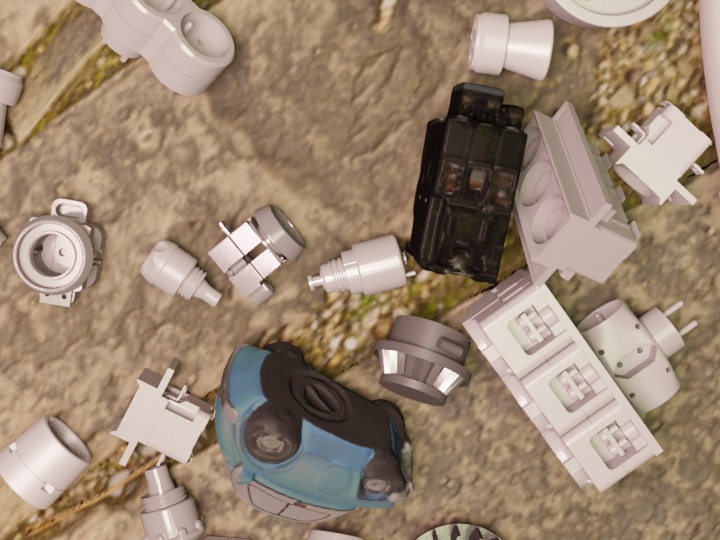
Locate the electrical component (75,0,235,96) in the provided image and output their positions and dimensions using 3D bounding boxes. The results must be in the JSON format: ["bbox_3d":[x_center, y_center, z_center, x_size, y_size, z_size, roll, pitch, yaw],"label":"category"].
[{"bbox_3d":[-0.163,-0.178,0.777,0.138,0.052,0.074,43,133,-11],"label":"electrical component"}]

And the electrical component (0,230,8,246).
[{"bbox_3d":[-0.290,-0.029,0.794,0.040,0.040,0.046,-43,101,3],"label":"electrical component"}]

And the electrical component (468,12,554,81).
[{"bbox_3d":[0.110,-0.164,0.788,0.055,0.045,0.045,7,95,-2],"label":"electrical component"}]

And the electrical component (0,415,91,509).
[{"bbox_3d":[-0.235,0.142,0.804,0.047,0.055,0.055,-43,95,-1],"label":"electrical component"}]

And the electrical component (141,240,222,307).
[{"bbox_3d":[-0.131,0.006,0.804,0.061,0.035,0.035,35,94,-7],"label":"electrical component"}]

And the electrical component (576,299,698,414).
[{"bbox_3d":[0.217,0.055,0.812,0.079,0.043,0.077,-36,95,2],"label":"electrical component"}]

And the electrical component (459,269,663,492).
[{"bbox_3d":[0.143,0.081,0.789,0.062,0.089,0.150,-36,95,2],"label":"electrical component"}]

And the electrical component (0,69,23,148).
[{"bbox_3d":[-0.274,-0.122,0.783,0.045,0.045,0.055,21,94,-3],"label":"electrical component"}]

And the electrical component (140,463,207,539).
[{"bbox_3d":[-0.146,0.179,0.815,0.048,0.048,0.062,-17,89,0],"label":"electrical component"}]

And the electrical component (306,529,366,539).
[{"bbox_3d":[-0.008,0.244,0.820,0.079,0.043,0.077,21,70,-32],"label":"electrical component"}]

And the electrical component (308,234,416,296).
[{"bbox_3d":[0.000,0.000,0.803,0.078,0.040,0.040,-15,95,0],"label":"electrical component"}]

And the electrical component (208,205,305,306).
[{"bbox_3d":[-0.075,-0.016,0.798,0.055,0.048,0.066,-38,95,9],"label":"electrical component"}]

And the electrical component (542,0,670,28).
[{"bbox_3d":[0.174,-0.226,0.775,0.108,0.060,0.108,0,96,-4],"label":"electrical component"}]

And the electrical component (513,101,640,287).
[{"bbox_3d":[0.147,-0.051,0.757,0.063,0.121,0.078,22,126,-22],"label":"electrical component"}]

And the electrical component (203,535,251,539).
[{"bbox_3d":[-0.087,0.253,0.821,0.076,0.047,0.083,5,95,-2],"label":"electrical component"}]

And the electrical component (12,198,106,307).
[{"bbox_3d":[-0.221,-0.012,0.788,0.058,0.057,0.078,10,95,-2],"label":"electrical component"}]

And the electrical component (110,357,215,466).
[{"bbox_3d":[-0.146,0.111,0.810,0.064,0.042,0.081,27,95,-7],"label":"electrical component"}]

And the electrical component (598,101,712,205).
[{"bbox_3d":[0.222,-0.086,0.800,0.081,0.042,0.063,42,89,-5],"label":"electrical component"}]
